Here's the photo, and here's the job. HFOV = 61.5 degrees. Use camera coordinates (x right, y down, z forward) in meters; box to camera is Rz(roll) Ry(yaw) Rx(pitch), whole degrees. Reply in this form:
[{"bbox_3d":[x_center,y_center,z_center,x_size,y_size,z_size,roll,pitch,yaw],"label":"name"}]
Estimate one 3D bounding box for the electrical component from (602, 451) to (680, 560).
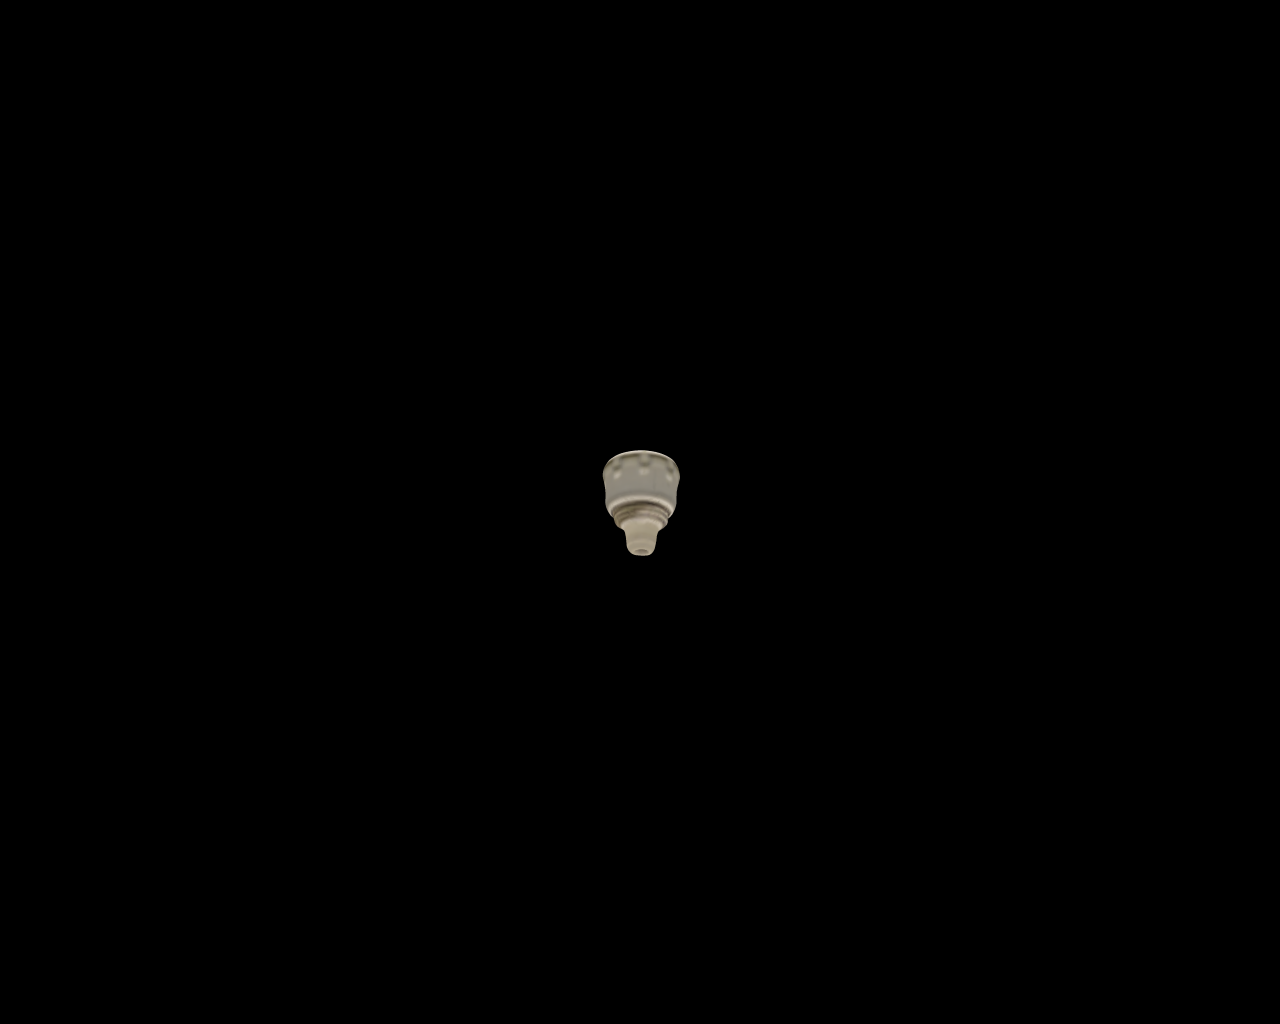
[{"bbox_3d":[0.001,-0.003,0.650,0.048,0.062,0.048,0,-26,0],"label":"electrical component"}]
